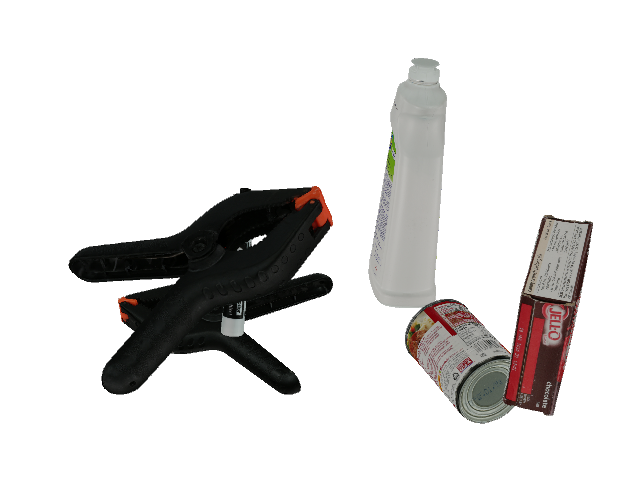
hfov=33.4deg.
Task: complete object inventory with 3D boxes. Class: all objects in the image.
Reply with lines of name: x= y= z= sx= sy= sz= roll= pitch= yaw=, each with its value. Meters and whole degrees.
soup can: x=0.127 y=0.105 z=0.939 sx=0.068 sy=0.068 sz=0.102 roll=0 pitch=26 yaw=-24
clamp: x=-0.071 y=0.024 z=0.647 sx=0.171 sy=0.120 sz=0.039 roll=-23 pitch=-39 yaw=6
pudding box: x=0.154 y=0.048 z=0.720 sx=0.039 sy=0.090 sz=0.113 roll=11 pitch=32 yaw=12
clamp: x=-0.098 y=0.085 z=1.041 sx=0.210 sy=0.036 sz=0.164 roll=2 pitch=36 yaw=5
marker: x=-0.066 y=0.018 z=0.860 sx=0.020 sy=0.121 sz=0.020 roll=6 pitch=13 yaw=-2
bleach bottle: x=0.096 y=-0.062 z=1.111 sx=0.068 sy=0.251 sz=0.102 roll=1 pitch=26 yaw=-8
